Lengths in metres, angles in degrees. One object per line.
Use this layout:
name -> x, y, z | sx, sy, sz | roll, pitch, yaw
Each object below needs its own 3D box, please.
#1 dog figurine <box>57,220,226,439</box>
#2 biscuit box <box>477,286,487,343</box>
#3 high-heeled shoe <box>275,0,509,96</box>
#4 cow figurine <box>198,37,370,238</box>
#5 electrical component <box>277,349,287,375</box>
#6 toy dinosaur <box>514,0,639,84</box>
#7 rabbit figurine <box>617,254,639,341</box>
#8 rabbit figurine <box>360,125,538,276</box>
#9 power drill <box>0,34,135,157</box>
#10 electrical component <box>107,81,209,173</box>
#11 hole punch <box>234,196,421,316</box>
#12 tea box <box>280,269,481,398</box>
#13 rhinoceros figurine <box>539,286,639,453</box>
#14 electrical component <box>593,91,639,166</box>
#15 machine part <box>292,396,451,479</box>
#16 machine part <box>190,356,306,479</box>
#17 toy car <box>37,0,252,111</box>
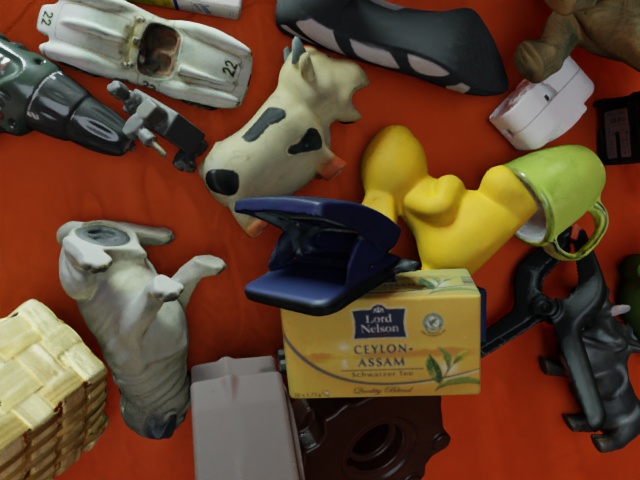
dog figurine -> -0.195, 0.090, 0.530 | 0.173, 0.121, 0.190 | 29, 112, 23
biscuit box -> 0.073, 0.079, 0.575 | 0.203, 0.059, 0.062 | -2, 96, -8
high-heeled shoe -> 0.076, -0.195, 0.557 | 0.248, 0.145, 0.086 | 24, 72, -36
cow figurine -> -0.034, -0.107, 0.532 | 0.195, 0.085, 0.127 | -39, 106, -1
electrical component -> 0.002, 0.127, 0.568 | 0.094, 0.063, 0.021 | 1, 96, -9
toy dinosaur -> 0.282, -0.234, 0.511 | 0.199, 0.105, 0.471 | -20, 78, -12
rabbit figurine -> 0.412, 0.064, 0.564 | 0.121, 0.170, 0.159 | -34, 100, -4
rabbit figurine -> 0.103, -0.035, 0.555 | 0.162, 0.122, 0.173 | -41, 84, 4
power drill -> -0.320, -0.089, 0.494 | 0.232, 0.086, 0.207 | 38, 94, -8
electrical component -> -0.150, -0.102, 0.511 | 0.078, 0.102, 0.045 | 31, 88, 16
hole punch -> -0.001, -0.001, 0.464 | 0.116, 0.142, 0.092 | -22, 107, -44
tea box -> 0.055, 0.084, 0.487 | 0.170, 0.068, 0.098 | -4, 108, 7
rhinoceros figurine -> 0.320, 0.144, 0.609 | 0.112, 0.073, 0.190 | -19, 99, -4
electrical component -> 0.347, -0.101, 0.588 | 0.048, 0.075, 0.119 | -9, 100, -8
machine part -> 0.050, 0.202, 0.555 | 0.179, 0.056, 0.179 | -10, 117, -20
machine part -> -0.066, 0.223, 0.485 | 0.087, 0.200, 0.201 | -6, 52, -13
toy car -> -0.166, -0.182, 0.516 | 0.202, 0.056, 0.073 | 15, 94, -10
